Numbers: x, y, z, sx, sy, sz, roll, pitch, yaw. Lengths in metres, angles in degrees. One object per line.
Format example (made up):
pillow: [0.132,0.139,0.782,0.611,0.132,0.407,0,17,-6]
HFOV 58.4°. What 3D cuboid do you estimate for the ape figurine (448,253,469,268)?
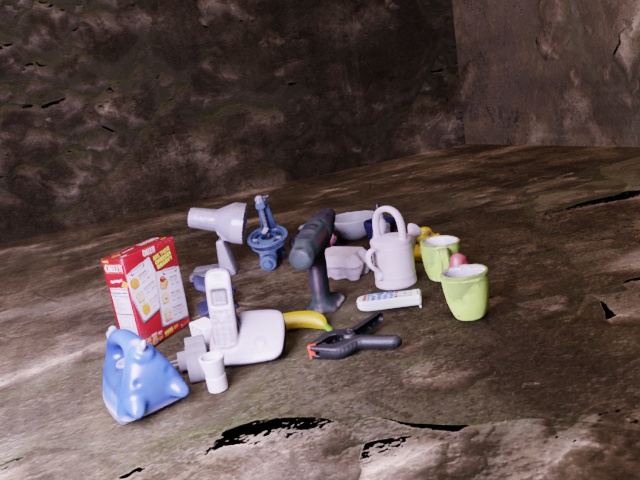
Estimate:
ape figurine: [0.306,0.073,1.248,0.076,0.092,0.077,-14,15,-17]

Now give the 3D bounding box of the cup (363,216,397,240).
cup: [0.191,-0.017,1.676,0.117,0.095,0.091,-8,14,6]

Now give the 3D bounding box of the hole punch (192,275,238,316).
hole punch: [-0.258,0.126,1.407,0.101,0.091,0.108,-13,14,-15]

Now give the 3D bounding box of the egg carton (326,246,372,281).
egg carton: [0.058,0.061,1.505,0.149,0.069,0.107,0,17,33]

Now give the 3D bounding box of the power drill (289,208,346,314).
power drill: [0.000,0.050,1.297,0.075,0.208,0.230,-4,15,20]

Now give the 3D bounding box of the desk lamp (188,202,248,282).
desk lamp: [-0.296,0.001,1.677,0.203,0.214,0.118,-9,14,2]

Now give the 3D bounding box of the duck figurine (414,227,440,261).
duck figurine: [0.277,0.008,1.539,0.104,0.086,0.078,-5,15,17]

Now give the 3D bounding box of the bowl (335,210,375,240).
bowl: [0.110,-0.042,1.873,0.167,0.075,0.167,-9,14,2]

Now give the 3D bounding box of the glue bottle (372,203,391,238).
glue bottle: [0.164,-0.013,1.516,0.037,0.173,0.078,2,18,37]

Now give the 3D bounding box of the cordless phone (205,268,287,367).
cordless phone: [-0.144,0.140,1.078,0.147,0.185,0.094,-8,14,6]

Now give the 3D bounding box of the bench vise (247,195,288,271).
bench vise: [-0.165,-0.034,1.716,0.121,0.220,0.207,-12,14,-11]

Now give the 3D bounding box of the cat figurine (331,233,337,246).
cat figurine: [0.015,0.006,1.652,0.067,0.118,0.128,-8,14,4]

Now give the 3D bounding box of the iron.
iron: [-0.333,0.214,0.999,0.119,0.141,0.257,-20,17,-36]

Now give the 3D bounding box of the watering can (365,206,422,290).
watering can: [0.174,0.010,1.370,0.100,0.194,0.173,-1,16,29]

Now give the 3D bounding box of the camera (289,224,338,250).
camera: [-0.035,-0.008,1.775,0.137,0.101,0.142,-18,16,-31]
